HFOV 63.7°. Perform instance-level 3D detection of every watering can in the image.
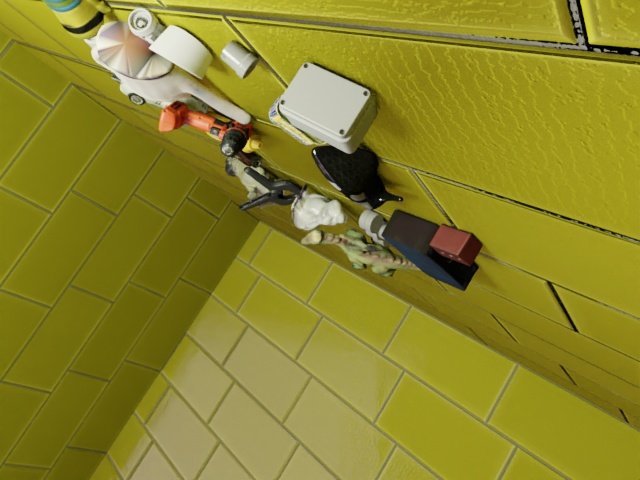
[{"bbox_3d":[-0.309,-0.334,1.050,0.347,0.104,0.223,20,176,-1],"label":"watering can"}]

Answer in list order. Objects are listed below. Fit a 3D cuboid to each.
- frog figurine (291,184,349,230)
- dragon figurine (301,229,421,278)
[{"bbox_3d":[0.004,-0.074,1.468,0.160,0.120,0.139,23,-155,8],"label":"frog figurine"},{"bbox_3d":[0.148,0.038,1.442,0.411,0.122,0.242,13,179,17],"label":"dragon figurine"}]
